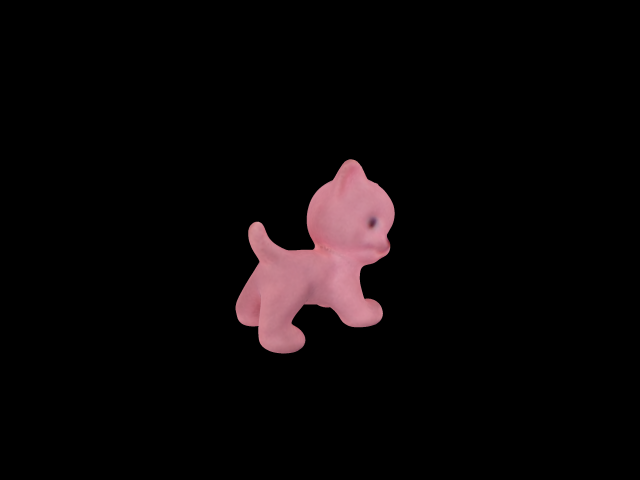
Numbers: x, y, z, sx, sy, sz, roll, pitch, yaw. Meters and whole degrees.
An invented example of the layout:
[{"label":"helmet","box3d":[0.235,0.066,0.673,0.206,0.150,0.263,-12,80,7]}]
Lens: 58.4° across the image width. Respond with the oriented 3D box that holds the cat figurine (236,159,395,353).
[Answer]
[{"label":"cat figurine","box3d":[0.004,0.001,0.400,0.128,0.118,0.067,-14,24,-33]}]
